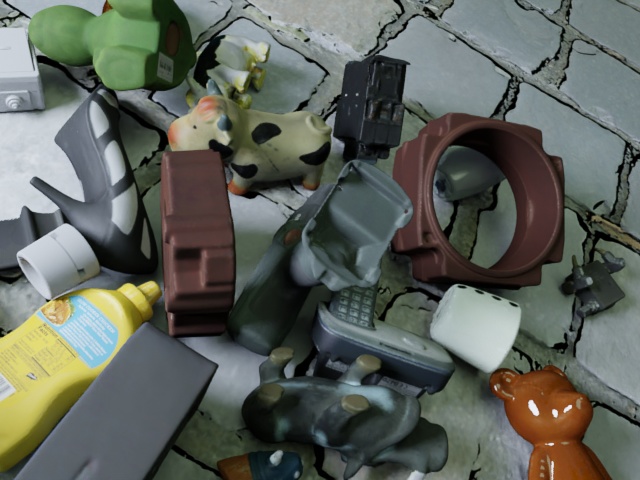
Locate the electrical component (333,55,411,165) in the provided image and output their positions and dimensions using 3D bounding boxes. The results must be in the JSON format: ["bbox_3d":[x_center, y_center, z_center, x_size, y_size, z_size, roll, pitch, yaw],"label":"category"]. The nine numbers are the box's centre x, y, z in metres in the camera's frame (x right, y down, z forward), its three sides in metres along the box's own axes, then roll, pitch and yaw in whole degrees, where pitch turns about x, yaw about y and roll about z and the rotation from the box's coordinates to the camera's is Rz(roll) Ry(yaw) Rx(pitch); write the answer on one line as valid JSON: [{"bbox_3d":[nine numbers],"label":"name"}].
[{"bbox_3d":[0.064,-0.168,0.705,0.058,0.115,0.134,5,100,-16],"label":"electrical component"}]

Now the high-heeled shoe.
[{"bbox_3d":[-0.218,-0.075,0.591,0.145,0.086,0.249,40,31,-29],"label":"high-heeled shoe"}]

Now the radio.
[{"bbox_3d":[-0.169,0.183,0.386,0.073,0.131,0.229,32,52,2],"label":"radio"}]

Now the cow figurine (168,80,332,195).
[{"bbox_3d":[-0.076,-0.115,0.623,0.195,0.127,0.085,-4,57,-26],"label":"cow figurine"}]

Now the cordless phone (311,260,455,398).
[{"bbox_3d":[0.070,0.071,0.583,0.147,0.088,0.184,20,49,-7],"label":"cordless phone"}]

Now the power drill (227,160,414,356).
[{"bbox_3d":[-0.001,-0.002,0.527,0.086,0.207,0.232,40,62,-15],"label":"power drill"}]

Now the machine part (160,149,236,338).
[{"bbox_3d":[-0.121,0.004,0.504,0.056,0.179,0.179,-2,59,-18],"label":"machine part"}]

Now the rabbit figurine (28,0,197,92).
[{"bbox_3d":[-0.241,-0.239,0.623,0.170,0.121,0.159,10,15,10],"label":"rabbit figurine"}]

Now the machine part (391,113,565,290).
[{"bbox_3d":[0.193,-0.044,0.655,0.201,0.087,0.201,7,83,-16],"label":"machine part"}]

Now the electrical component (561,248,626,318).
[{"bbox_3d":[0.372,0.055,0.726,0.102,0.045,0.078,-12,62,-26],"label":"electrical component"}]

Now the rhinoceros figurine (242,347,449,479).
[{"bbox_3d":[0.022,0.166,0.486,0.190,0.112,0.073,11,25,2],"label":"rhinoceros figurine"}]

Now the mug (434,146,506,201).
[{"bbox_3d":[0.196,-0.109,0.749,0.107,0.081,0.109,-31,81,-26],"label":"mug"}]

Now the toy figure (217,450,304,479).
[{"bbox_3d":[-0.083,0.217,0.438,0.154,0.064,0.058,-26,55,-31],"label":"toy figure"}]

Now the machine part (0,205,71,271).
[{"bbox_3d":[-0.304,0.011,0.511,0.139,0.039,0.084,-11,67,-28],"label":"machine part"}]

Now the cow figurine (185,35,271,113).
[{"bbox_3d":[-0.134,-0.208,0.700,0.098,0.068,0.167,21,50,1],"label":"cow figurine"}]

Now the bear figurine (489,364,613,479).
[{"bbox_3d":[0.258,0.211,0.532,0.120,0.132,0.196,7,61,-22],"label":"bear figurine"}]
